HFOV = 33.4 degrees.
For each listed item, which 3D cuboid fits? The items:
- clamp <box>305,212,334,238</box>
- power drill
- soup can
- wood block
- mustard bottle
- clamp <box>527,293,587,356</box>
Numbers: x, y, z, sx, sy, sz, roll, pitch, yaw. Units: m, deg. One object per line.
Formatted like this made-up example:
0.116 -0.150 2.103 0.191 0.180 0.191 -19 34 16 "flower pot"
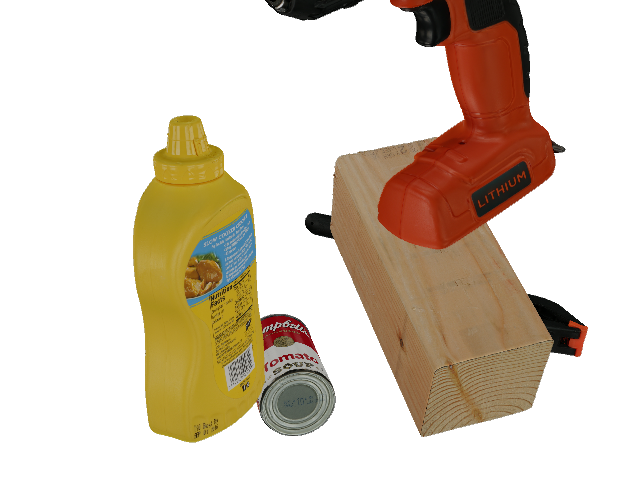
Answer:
0.095 -0.001 1.255 0.210 0.036 0.164 38 43 27 "clamp"
0.057 -0.092 0.527 0.184 0.187 0.057 -31 40 -28 "power drill"
-0.031 0.119 0.948 0.068 0.068 0.102 0 24 -14 "soup can"
0.082 0.030 0.803 0.090 0.206 0.091 -12 -39 -13 "wood block"
-0.074 0.019 0.647 0.058 0.192 0.096 11 26 27 "mustard bottle"
0.168 0.060 0.996 0.172 0.039 0.120 20 31 20 "clamp"
